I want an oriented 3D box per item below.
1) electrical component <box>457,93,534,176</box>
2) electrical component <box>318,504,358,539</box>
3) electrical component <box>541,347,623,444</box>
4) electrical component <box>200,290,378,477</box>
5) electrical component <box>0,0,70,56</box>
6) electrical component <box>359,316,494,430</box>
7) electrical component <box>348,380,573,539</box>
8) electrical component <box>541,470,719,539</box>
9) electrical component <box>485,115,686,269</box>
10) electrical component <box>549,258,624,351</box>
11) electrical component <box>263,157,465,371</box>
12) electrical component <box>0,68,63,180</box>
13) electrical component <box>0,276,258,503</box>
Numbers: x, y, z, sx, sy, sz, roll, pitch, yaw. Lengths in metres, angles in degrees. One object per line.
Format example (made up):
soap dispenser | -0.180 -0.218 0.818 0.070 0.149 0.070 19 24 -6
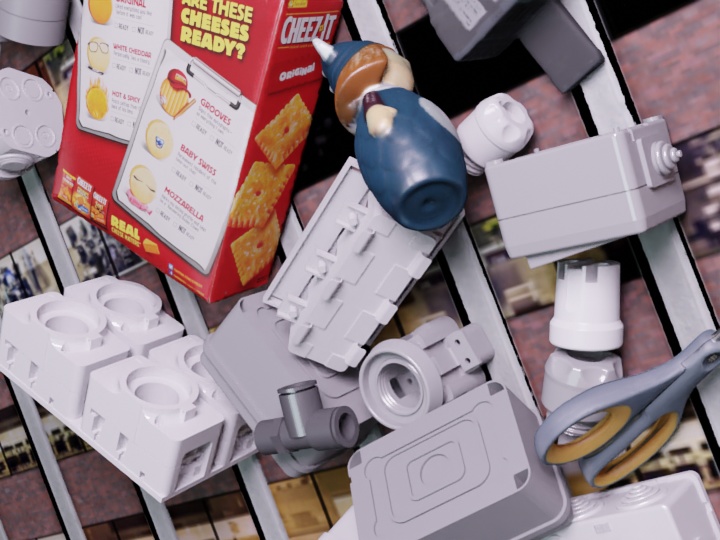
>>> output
electrical component | 0.069 -0.071 0.616 0.061 0.035 0.035 -43 76 39
electrical component | 0.032 0.212 0.687 0.109 0.056 0.108 26 143 29
electrical component | 0.124 0.075 0.609 0.043 0.043 0.062 17 114 33
electrical component | -0.042 0.071 0.713 0.113 0.078 0.057 50 124 15
electrical component | -0.283 -0.201 0.835 0.138 0.052 0.073 32 120 27
electrical component | 0.037 0.065 0.664 0.078 0.057 0.058 -34 81 38
electrical component | 0.057 0.126 0.620 0.113 0.057 0.078 -31 42 18
electrical component | 0.159 0.170 0.605 0.100 0.048 0.099 -24 87 37
electrical component | 0.125 -0.041 0.563 0.096 0.062 0.061 -12 95 39
electrical component | 0.126 0.018 0.595 0.040 0.040 0.046 6 100 36
electrical component | 0.000 0.000 0.662 0.079 0.063 0.121 23 125 -16
electrical component | -0.274 -0.114 0.837 0.051 0.080 0.080 -18 92 34
electrical component | -0.165 0.076 0.790 0.186 0.105 0.060 31 120 27
